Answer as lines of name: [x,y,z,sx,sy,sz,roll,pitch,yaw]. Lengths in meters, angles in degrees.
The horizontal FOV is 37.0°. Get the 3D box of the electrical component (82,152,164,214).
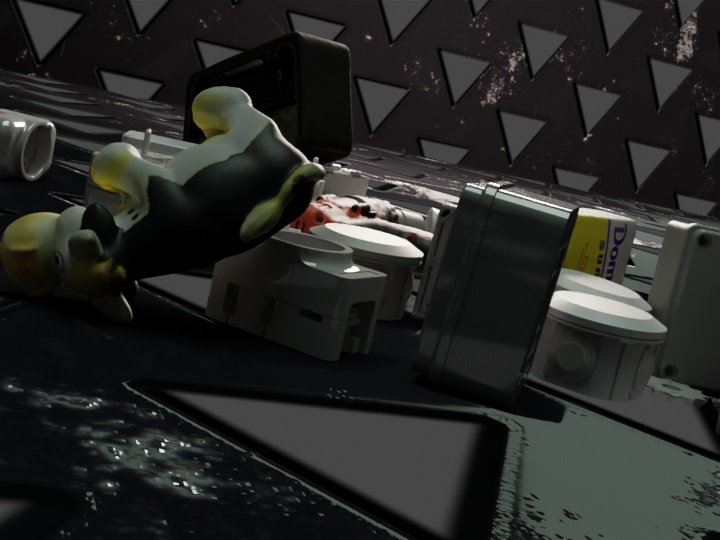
electrical component: [-0.152,-0.046,0.782,0.095,0.059,0.054,17,10,23]

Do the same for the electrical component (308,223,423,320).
electrical component: [0.000,0.000,0.740,0.080,0.051,0.080,12,10,-2]

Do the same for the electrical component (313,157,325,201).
electrical component: [-0.054,-0.068,0.990,0.047,0.075,0.083,21,12,39]

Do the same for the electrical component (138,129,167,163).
electrical component: [-0.180,-0.078,0.879,0.047,0.075,0.083,11,10,-11]

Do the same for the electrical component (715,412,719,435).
electrical component: [0.254,0.061,0.642,0.057,0.078,0.113,14,9,23]

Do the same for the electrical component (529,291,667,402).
electrical component: [0.144,0.046,0.665,0.080,0.051,0.080,12,9,-2]

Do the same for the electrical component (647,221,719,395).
electrical component: [0.257,0.030,0.738,0.109,0.108,0.056,12,7,-5]

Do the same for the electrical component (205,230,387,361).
electrical component: [-0.036,0.010,0.618,0.089,0.055,0.050,18,11,28]

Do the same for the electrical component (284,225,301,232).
electrical component: [-0.076,-0.032,0.819,0.074,0.052,0.138,9,10,-22]

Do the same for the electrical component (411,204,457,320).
electrical component: [0.086,-0.004,0.739,0.062,0.096,0.061,18,7,30]

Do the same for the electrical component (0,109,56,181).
electrical component: [-0.319,-0.114,0.974,0.059,0.053,0.095,14,10,10]

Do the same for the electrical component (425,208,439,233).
electrical component: [0.095,-0.036,1.100,0.055,0.045,0.045,12,9,-7]

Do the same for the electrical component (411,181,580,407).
electrical component: [0.076,0.010,0.595,0.057,0.113,0.078,18,10,14]

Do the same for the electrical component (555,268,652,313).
electrical component: [0.157,0.033,0.746,0.080,0.051,0.080,16,11,-3]

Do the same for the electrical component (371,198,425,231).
electrical component: [0.033,-0.045,1.084,0.065,0.044,0.044,12,8,-35]

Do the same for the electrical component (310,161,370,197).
electrical component: [-0.050,-0.077,1.090,0.121,0.063,0.079,3,13,-45]

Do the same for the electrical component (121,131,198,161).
electrical component: [-0.177,-0.094,1.034,0.113,0.057,0.078,12,9,-8]
